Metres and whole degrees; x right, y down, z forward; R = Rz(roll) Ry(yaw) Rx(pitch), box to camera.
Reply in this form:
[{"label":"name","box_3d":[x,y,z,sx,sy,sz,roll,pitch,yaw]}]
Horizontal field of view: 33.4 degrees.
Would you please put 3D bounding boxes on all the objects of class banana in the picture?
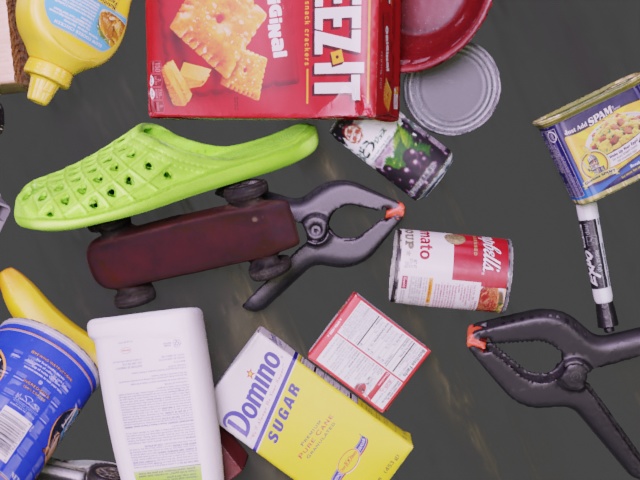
[{"label":"banana","box_3d":[-0.211,0.091,0.978,0.198,0.037,0.069,21,81,-1]}]

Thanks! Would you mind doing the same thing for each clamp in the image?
[{"label":"clamp","box_3d":[-0.006,0.001,0.967,0.171,0.039,0.120,-4,100,8]},{"label":"clamp","box_3d":[0.238,0.109,0.963,0.210,0.036,0.165,24,107,2]}]

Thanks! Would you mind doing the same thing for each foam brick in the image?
[{"label":"foam brick","box_3d":[-0.113,0.206,0.974,0.078,0.053,0.051,-37,92,2]}]

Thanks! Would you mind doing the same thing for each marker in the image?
[{"label":"marker","box_3d":[0.253,0.025,0.973,0.020,0.020,0.121,-11,94,2]}]

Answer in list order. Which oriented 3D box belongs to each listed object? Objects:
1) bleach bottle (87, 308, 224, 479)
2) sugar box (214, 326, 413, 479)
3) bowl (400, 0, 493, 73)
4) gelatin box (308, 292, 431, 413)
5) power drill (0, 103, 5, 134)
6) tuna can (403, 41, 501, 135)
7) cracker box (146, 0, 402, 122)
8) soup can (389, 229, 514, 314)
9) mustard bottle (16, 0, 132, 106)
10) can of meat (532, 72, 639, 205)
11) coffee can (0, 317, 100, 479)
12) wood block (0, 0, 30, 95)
[{"label":"bleach bottle","box_3d":[-0.135,0.188,0.917,0.102,0.068,0.251,-7,85,6]},{"label":"sugar box","box_3d":[-0.012,0.168,0.974,0.176,0.048,0.093,35,94,-3]},{"label":"bowl","box_3d":[0.078,-0.223,0.917,0.162,0.055,0.162,2,96,22]},{"label":"gelatin box","box_3d":[0.045,0.103,0.977,0.089,0.030,0.073,37,92,-1]},{"label":"power drill","box_3d":[-0.371,-0.118,0.865,0.187,0.057,0.184,-36,88,0]},{"label":"tuna can","box_3d":[0.117,-0.136,0.956,0.086,0.034,0.086,0,94,1]},{"label":"cracker box","box_3d":[-0.042,-0.183,0.903,0.214,0.072,0.164,3,97,22]},{"label":"soup can","box_3d":[0.115,0.028,0.951,0.102,0.068,0.068,6,94,1]},{"label":"mustard bottle","box_3d":[-0.207,-0.206,0.918,0.096,0.058,0.191,26,82,-44]},{"label":"can of meat","box_3d":[0.254,-0.089,0.946,0.102,0.057,0.084,-26,95,2]},{"label":"coffee can","box_3d":[-0.268,0.152,0.916,0.103,0.103,0.140,30,54,-1]},{"label":"wood block","box_3d":[-0.359,-0.167,0.935,0.206,0.090,0.091,-6,94,2]}]
